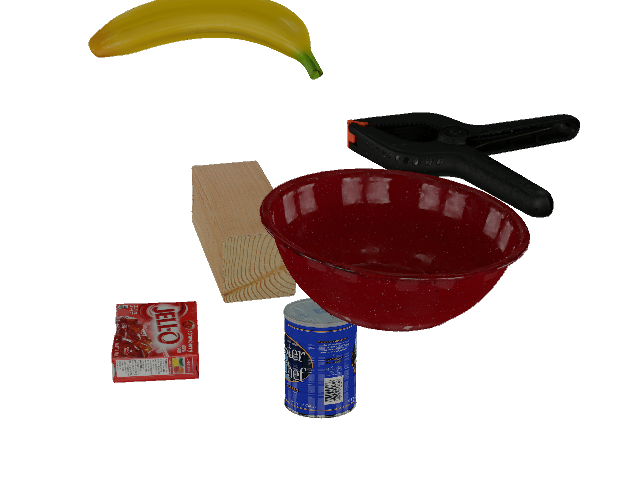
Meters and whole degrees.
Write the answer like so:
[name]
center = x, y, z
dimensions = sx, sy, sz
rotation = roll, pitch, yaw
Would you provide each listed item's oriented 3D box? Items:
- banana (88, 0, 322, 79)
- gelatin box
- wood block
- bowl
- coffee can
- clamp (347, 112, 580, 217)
[banana]
center = -0.094, -0.179, 0.904
dimensions = 0.198, 0.069, 0.037
rotation = 5, -34, 0
[gelatin box]
center = -0.143, 0.087, 0.933
dimensions = 0.073, 0.030, 0.089
rotation = -2, 29, -6
[wood block]
center = -0.098, -0.016, 1.328
dimensions = 0.090, 0.090, 0.206
rotation = -5, 29, -16
[bowl]
center = 0.042, 0.010, 0.648
dimensions = 0.162, 0.055, 0.162
rotation = 4, 24, -2
[coffee can]
center = 0.000, 0.162, 1.486
dimensions = 0.103, 0.140, 0.103
rotation = 0, 16, 0
[clamp]
center = 0.128, -0.086, 0.964
dimensions = 0.210, 0.036, 0.164
rotation = 14, 35, 23
